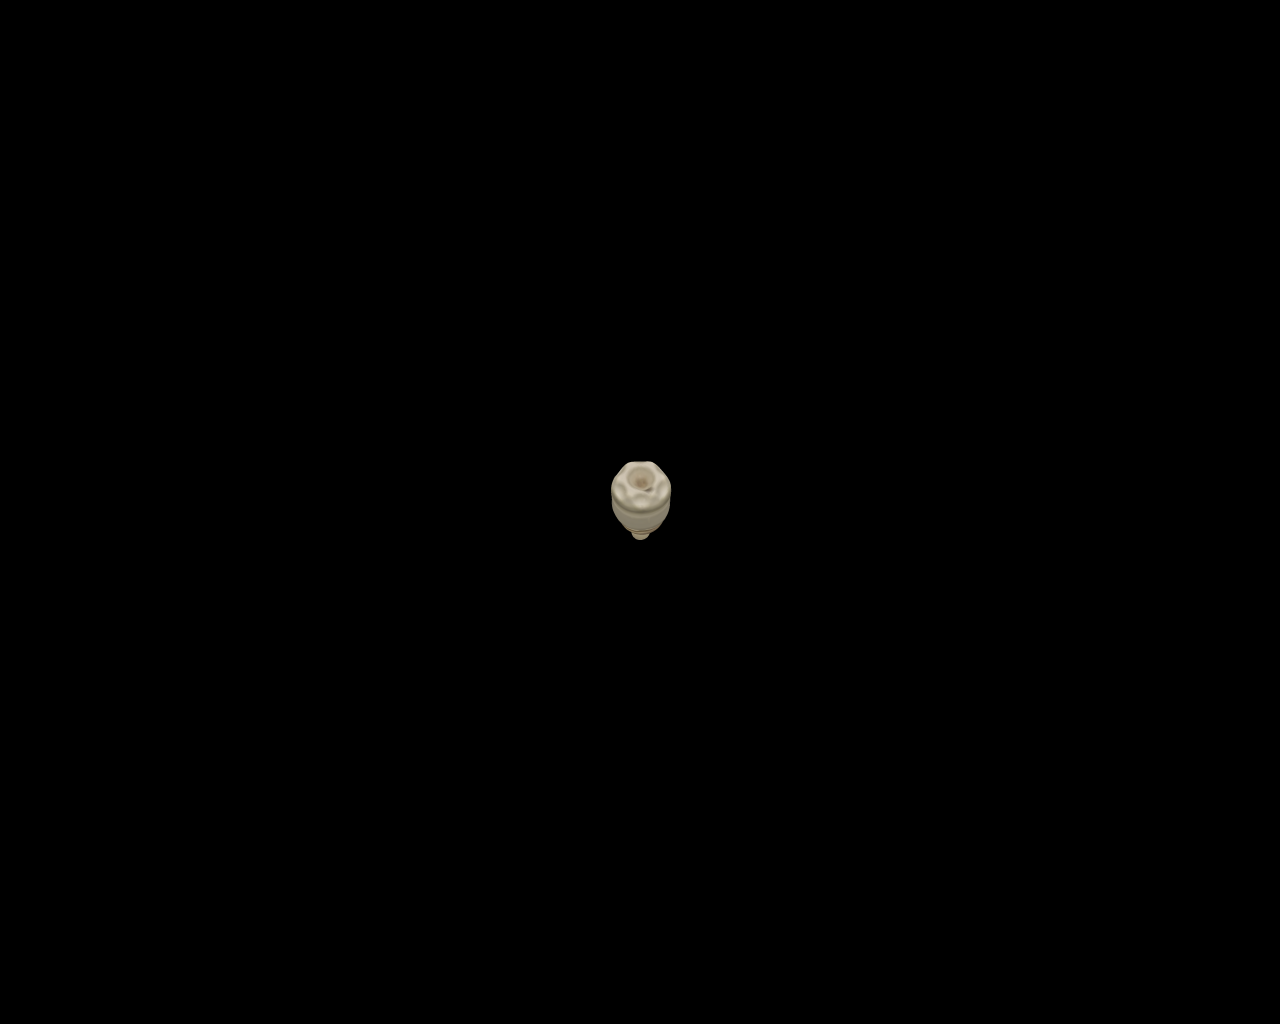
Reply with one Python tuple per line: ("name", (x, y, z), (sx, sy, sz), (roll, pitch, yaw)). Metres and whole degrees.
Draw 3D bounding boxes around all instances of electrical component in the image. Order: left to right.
("electrical component", (0.001, -0.003, 0.650), (0.035, 0.035, 0.061), (0, -36, 0))
